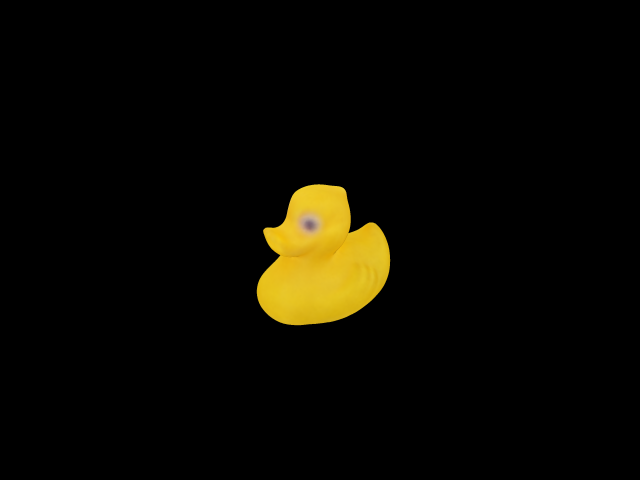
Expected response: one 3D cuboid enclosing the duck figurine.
[{"bbox_3d":[0.004,0.001,0.400,0.105,0.086,0.077,-19,36,-29],"label":"duck figurine"}]
